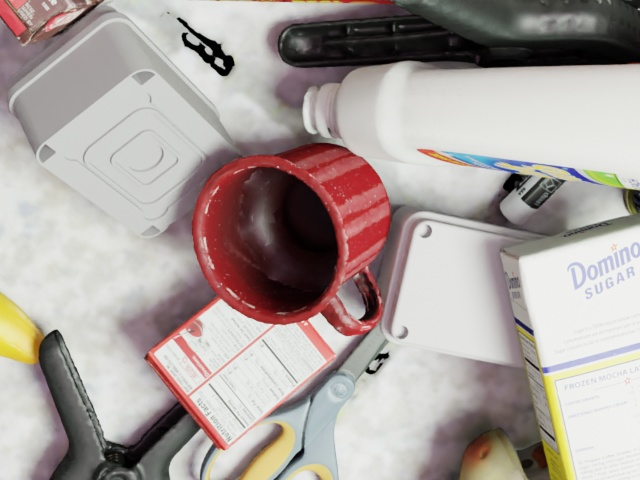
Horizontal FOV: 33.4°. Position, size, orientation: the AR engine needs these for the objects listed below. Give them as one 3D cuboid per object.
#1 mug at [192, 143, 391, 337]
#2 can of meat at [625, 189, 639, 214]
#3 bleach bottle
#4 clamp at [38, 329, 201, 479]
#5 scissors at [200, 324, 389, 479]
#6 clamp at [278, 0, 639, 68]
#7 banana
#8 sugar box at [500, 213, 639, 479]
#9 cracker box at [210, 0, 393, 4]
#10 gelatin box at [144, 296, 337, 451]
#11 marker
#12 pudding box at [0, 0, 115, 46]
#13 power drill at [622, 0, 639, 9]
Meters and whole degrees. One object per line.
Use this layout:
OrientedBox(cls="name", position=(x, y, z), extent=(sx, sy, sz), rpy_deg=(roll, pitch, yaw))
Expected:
OrientedBox(cls="mug", position=(-0.004, 0.001, 0.595), extent=(0.093, 0.081, 0.117), rpy_deg=(-40, 85, 29))
OrientedBox(cls="can of meat", position=(0.227, -0.044, 0.606), extent=(0.057, 0.084, 0.102), rpy_deg=(21, 101, -7))
OrientedBox(cls="bleach bottle", position=(0.112, -0.061, 0.555), extent=(0.251, 0.102, 0.068), rpy_deg=(7, 90, 27))
OrientedBox(cls="clamp", position=(-0.134, 0.135, 0.658), extent=(0.120, 0.039, 0.171), rpy_deg=(21, 99, -9))
OrientedBox(cls="scissors", position=(0.017, 0.111, 0.671), extent=(0.202, 0.016, 0.096), rpy_deg=(-36, 105, 3))
OrientedBox(cls="clamp", position=(0.095, -0.113, 0.561), extent=(0.209, 0.165, 0.036), rpy_deg=(1, 89, -13))
OrientedBox(cls="banana", position=(-0.261, 0.035, 0.636), extent=(0.197, 0.037, 0.070), rpy_deg=(5, 123, -1))
OrientedBox(cls="sugar box", position=(0.164, 0.079, 0.588), extent=(0.093, 0.048, 0.176), rpy_deg=(-14, 96, -4))
OrientedBox(cls="cracker box", position=(0.003, -0.167, 0.503), extent=(0.164, 0.214, 0.072), rpy_deg=(1, 89, -1))
OrientedBox(cls="gelatin box", position=(-0.047, 0.069, 0.631), extent=(0.089, 0.030, 0.073), rpy_deg=(-39, 89, -14))
OrientedBox(cls="marker", position=(0.149, -0.054, 0.612), extent=(0.020, 0.020, 0.121), rpy_deg=(36, 121, -9))
OrientedBox(cls="pudding box", position=(-0.154, -0.151, 0.554), extent=(0.039, 0.113, 0.090), rpy_deg=(-35, 102, 9))
OrientedBox(cls="power drill", position=(0.238, -0.212, 0.582), extent=(0.184, 0.057, 0.188), rpy_deg=(3, 106, -6))
